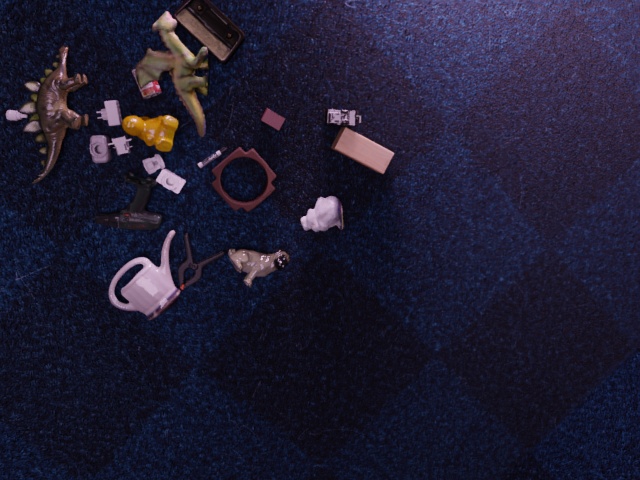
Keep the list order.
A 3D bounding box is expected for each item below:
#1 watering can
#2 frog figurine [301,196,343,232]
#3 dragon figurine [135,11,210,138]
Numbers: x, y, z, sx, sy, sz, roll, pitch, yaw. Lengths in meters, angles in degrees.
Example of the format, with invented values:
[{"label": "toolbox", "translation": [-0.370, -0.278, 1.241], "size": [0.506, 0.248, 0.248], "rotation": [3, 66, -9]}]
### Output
[{"label": "watering can", "translation": [-0.600, 0.145, 1.877], "size": [0.347, 0.105, 0.222], "rotation": [-42, 104, 1]}, {"label": "frog figurine", "translation": [0.006, -0.097, 1.922], "size": [0.159, 0.120, 0.140], "rotation": [-3, 69, 1]}, {"label": "dragon figurine", "translation": [-0.495, -0.550, 1.740], "size": [0.243, 0.124, 0.403], "rotation": [2, 113, -14]}]
